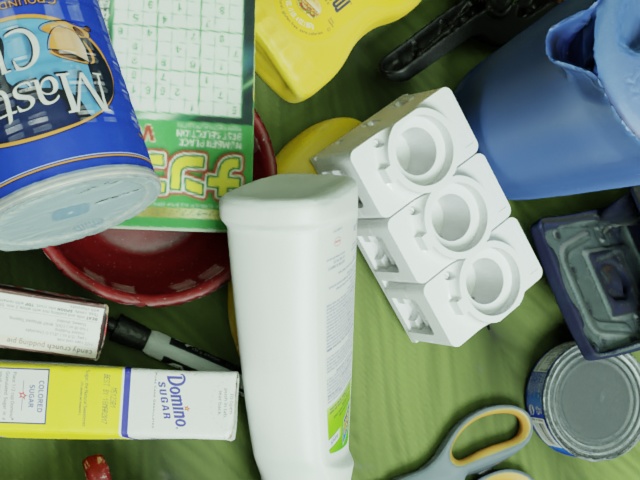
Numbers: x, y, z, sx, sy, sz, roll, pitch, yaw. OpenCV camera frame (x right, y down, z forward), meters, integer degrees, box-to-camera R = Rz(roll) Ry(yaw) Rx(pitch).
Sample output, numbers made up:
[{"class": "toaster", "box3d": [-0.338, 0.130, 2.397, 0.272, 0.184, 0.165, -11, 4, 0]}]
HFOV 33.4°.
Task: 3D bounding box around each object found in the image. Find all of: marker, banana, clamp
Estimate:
[{"class": "marker", "box3d": [-0.085, 0.079, 0.706, 0.121, 0.020, 0.020, 26, 79, -12]}, {"class": "banana", "box3d": [-0.018, -0.012, 0.722, 0.069, 0.037, 0.197, 34, 78, -9]}, {"class": "clamp", "box3d": [0.111, -0.164, 0.750, 0.171, 0.039, 0.120, 1, 122, -38]}]

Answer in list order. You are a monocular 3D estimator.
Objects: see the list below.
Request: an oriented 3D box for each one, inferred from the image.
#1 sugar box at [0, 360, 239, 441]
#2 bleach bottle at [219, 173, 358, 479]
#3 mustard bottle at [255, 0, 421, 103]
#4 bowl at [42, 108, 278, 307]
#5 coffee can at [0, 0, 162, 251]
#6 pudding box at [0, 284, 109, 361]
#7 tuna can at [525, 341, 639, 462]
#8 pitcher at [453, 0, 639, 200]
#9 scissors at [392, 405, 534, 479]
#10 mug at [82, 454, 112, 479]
[{"class": "sugar box", "box3d": [-0.137, 0.097, 0.635, 0.176, 0.093, 0.048, 5, 81, -4]}, {"class": "bleach bottle", "box3d": [-0.013, 0.089, 0.660, 0.068, 0.102, 0.251, 3, 103, 20]}, {"class": "mustard bottle", "box3d": [0.023, -0.188, 0.737, 0.191, 0.058, 0.096, -42, 99, -15]}, {"class": "bowl", "box3d": [-0.111, -0.037, 0.689, 0.162, 0.055, 0.162, 1, 85, -15]}, {"class": "coffee can", "box3d": [-0.158, -0.077, 0.592, 0.102, 0.103, 0.140, -17, 78, -16]}, {"class": "pudding box", "box3d": [-0.187, 0.046, 0.644, 0.113, 0.090, 0.039, 8, 85, -15]}, {"class": "tuna can", "box3d": [0.193, 0.115, 0.770, 0.086, 0.034, 0.086, 1, 85, -15]}, {"class": "pitcher", "box3d": [0.183, -0.090, 0.676, 0.149, 0.243, 0.145, 46, 76, -8]}, {"class": "scissors", "box3d": [0.072, 0.187, 0.741, 0.201, 0.016, 0.096, -30, 93, -15]}, {"class": "mug", "box3d": [-0.124, 0.188, 0.654, 0.093, 0.082, 0.117, -20, 91, -16]}]
